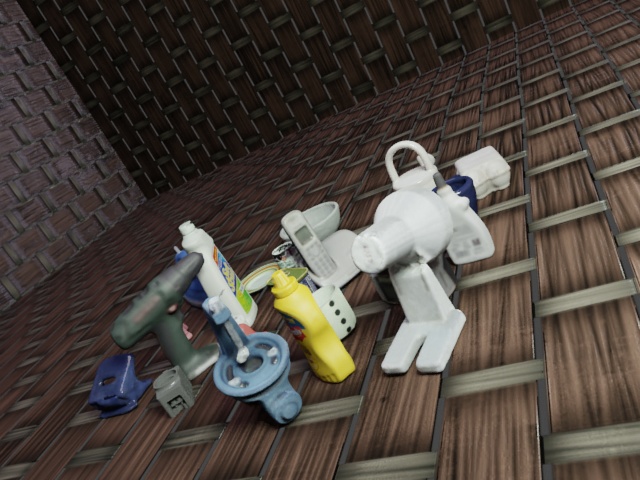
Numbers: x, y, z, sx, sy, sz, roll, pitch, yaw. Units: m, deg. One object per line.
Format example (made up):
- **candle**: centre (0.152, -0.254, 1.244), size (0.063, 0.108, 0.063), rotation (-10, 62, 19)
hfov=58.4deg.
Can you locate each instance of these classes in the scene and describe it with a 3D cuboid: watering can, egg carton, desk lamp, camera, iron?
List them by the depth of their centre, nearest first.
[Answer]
- **desk lamp**: centre (0.130, 0.049, 0.835), size (0.117, 0.214, 0.203), rotation (-14, 24, 36)
- **camera**: centre (0.170, 0.034, 0.993), size (0.142, 0.101, 0.137), rotation (-5, 30, 50)
- **watering can**: centre (0.204, -0.121, 1.202), size (0.100, 0.194, 0.173), rotation (-24, 20, 15)
- **egg carton**: centre (0.353, -0.148, 1.253), size (0.107, 0.069, 0.150), rotation (-25, 19, 13)
- **iron**: centre (-0.315, 0.087, 1.489), size (0.119, 0.142, 0.257), rotation (-36, 20, -20)

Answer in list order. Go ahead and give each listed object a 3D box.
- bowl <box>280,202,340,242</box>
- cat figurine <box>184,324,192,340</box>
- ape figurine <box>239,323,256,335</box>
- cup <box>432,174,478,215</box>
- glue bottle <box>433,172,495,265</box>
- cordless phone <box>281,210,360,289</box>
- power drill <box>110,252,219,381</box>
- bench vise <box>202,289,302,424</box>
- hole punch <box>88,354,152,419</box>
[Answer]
- **bowl**: centre (-0.013, -0.024, 1.449), size (0.167, 0.075, 0.167), rotation (-26, 19, 10)
- **cat figurine**: centre (-0.352, 0.188, 1.317), size (0.067, 0.118, 0.127), rotation (-35, 20, -17)
- **ape figurine**: centre (-0.123, 0.188, 1.030), size (0.078, 0.092, 0.076), rotation (-32, 19, -7)
- **cup**: centre (0.274, -0.071, 1.128), size (0.091, 0.095, 0.118), rotation (-17, 22, 31)
- **glue bottle**: centre (0.234, -0.040, 0.982), size (0.078, 0.173, 0.037), rotation (-17, 22, 32)
- **cordless phone**: centre (0.011, 0.004, 1.168), size (0.148, 0.185, 0.093), rotation (-39, 22, -28)
- **power drill**: centre (-0.283, 0.164, 1.138), size (0.230, 0.209, 0.075), rotation (-36, 20, -20)
- **bench vise**: centre (-0.136, 0.175, 0.883), size (0.206, 0.220, 0.122), rotation (-7, 29, 47)
- **hole punch**: centre (-0.416, 0.297, 1.169), size (0.108, 0.091, 0.101), rotation (-20, 21, 25)
